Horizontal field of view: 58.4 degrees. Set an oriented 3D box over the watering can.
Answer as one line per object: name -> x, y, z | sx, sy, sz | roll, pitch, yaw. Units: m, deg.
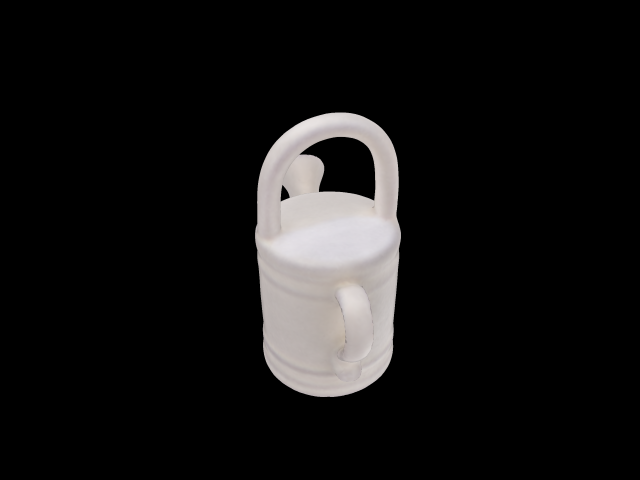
watering can -> 0.002, 0.002, 0.399 | 0.101, 0.194, 0.172 | -22, 40, -29
